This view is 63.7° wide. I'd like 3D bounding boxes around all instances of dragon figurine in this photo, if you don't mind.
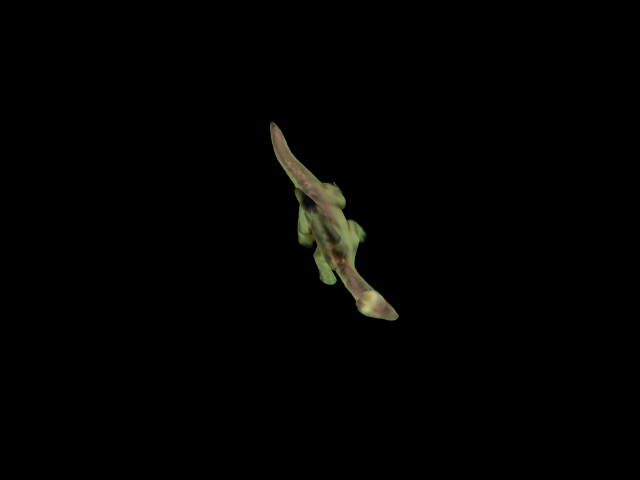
[{"bbox_3d":[0.003,-0.043,0.850,0.122,0.411,0.242,-32,-3,-1],"label":"dragon figurine"}]
